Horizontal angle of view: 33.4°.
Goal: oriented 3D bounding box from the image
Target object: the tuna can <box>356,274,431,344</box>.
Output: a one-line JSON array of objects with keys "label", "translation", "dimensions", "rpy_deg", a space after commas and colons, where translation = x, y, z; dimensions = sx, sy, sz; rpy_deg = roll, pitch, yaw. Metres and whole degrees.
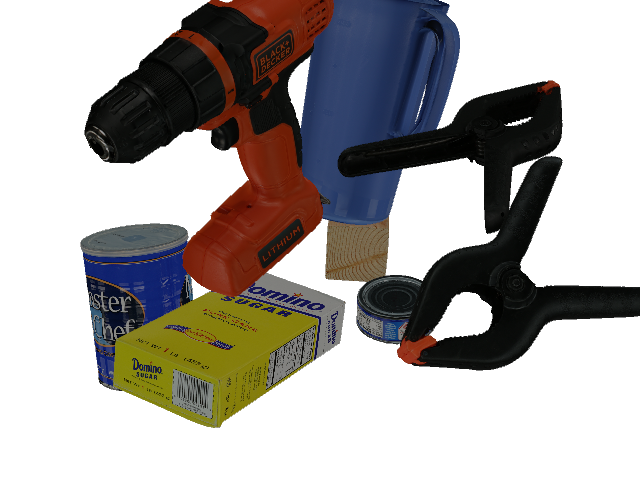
[{"label": "tuna can", "translation": [0.081, 0.072, 1.138], "dimensions": [0.086, 0.034, 0.086], "rpy_deg": [-1, 30, 1]}]

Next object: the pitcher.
[{"label": "pitcher", "translation": [0.050, -0.141, 1.101], "dimensions": [0.145, 0.243, 0.149], "rpy_deg": [11, 17, -1]}]

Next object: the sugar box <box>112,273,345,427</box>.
[{"label": "sugar box", "translation": [-0.063, 0.075, 0.804], "dimensions": [0.093, 0.048, 0.175], "rpy_deg": [18, 26, 25]}]

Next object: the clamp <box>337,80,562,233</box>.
[{"label": "clamp", "translation": [0.142, -0.077, 0.886], "dimensions": [0.209, 0.036, 0.165], "rpy_deg": [-28, 40, -28]}]

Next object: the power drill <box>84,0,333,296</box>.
[{"label": "power drill", "translation": [-0.058, -0.054, 0.656], "dimensions": [0.057, 0.188, 0.184], "rpy_deg": [31, 55, 27]}]

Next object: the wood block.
[{"label": "wood block", "translation": [0.059, -0.022, 1.641], "dimensions": [0.091, 0.090, 0.206], "rpy_deg": [3, 25, 2]}]

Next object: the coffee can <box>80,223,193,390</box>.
[{"label": "coffee can", "translation": [-0.174, 0.063, 1.042], "dimensions": [0.103, 0.140, 0.103], "rpy_deg": [-4, 14, 1]}]

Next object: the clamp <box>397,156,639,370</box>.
[{"label": "clamp", "translation": [0.130, 0.036, 0.680], "dimensions": [0.171, 0.120, 0.039], "rpy_deg": [-40, -15, -14]}]
